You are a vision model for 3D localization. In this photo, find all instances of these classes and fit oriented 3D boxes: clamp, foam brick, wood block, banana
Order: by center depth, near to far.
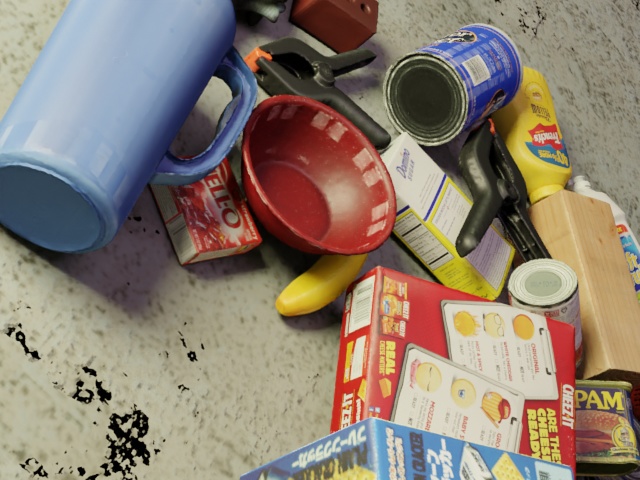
[{"bbox_3d":[0.012,0.005,0.980,0.069,0.037,0.197,21,47,-5],"label":"banana"},{"bbox_3d":[0.003,-0.149,1.063,0.171,0.039,0.120,1,58,-37],"label":"clamp"},{"bbox_3d":[0.180,-0.042,1.104,0.164,0.036,0.210,19,49,-42],"label":"clamp"},{"bbox_3d":[0.016,-0.241,1.123,0.078,0.051,0.053,29,48,-28],"label":"foam brick"},{"bbox_3d":[0.280,0.062,1.156,0.090,0.091,0.206,13,58,-38],"label":"wood block"}]

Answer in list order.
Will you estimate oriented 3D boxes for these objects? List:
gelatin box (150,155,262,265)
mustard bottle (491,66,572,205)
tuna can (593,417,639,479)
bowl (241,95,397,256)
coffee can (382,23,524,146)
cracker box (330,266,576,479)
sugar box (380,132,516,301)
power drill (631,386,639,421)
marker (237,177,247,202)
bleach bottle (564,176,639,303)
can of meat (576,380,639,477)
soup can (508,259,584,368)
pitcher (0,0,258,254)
[{"bbox_3d":[-0.098,-0.028,0.897,0.073,0.030,0.089,-10,73,-47],"label":"gelatin box"},{"bbox_3d":[0.251,-0.111,1.262,0.096,0.058,0.191,11,59,-40],"label":"mustard bottle"},{"bbox_3d":[0.313,0.220,1.131,0.086,0.034,0.086,23,51,-31],"label":"tuna can"},{"bbox_3d":[-0.012,-0.046,0.933,0.161,0.055,0.162,21,49,-27],"label":"bowl"},{"bbox_3d":[0.147,-0.172,1.166,0.140,0.103,0.103,-33,90,-49],"label":"coffee can"},{"bbox_3d":[0.118,0.133,0.930,0.213,0.072,0.164,17,64,-23],"label":"cracker box"},{"bbox_3d":[0.120,-0.018,1.087,0.176,0.048,0.093,44,38,-10],"label":"sugar box"},{"bbox_3d":[0.410,0.224,1.122,0.057,0.185,0.187,25,60,-30],"label":"power drill"},{"bbox_3d":[-0.047,-0.072,0.982,0.020,0.020,0.121,49,42,-9],"label":"marker"},{"bbox_3d":[0.334,0.039,1.241,0.102,0.068,0.251,-5,62,-23],"label":"bleach bottle"},{"bbox_3d":[0.264,0.189,1.067,0.102,0.057,0.084,4,63,-8],"label":"can of meat"},{"bbox_3d":[0.222,0.077,1.047,0.068,0.069,0.102,-66,151,-44],"label":"soup can"},{"bbox_3d":[-0.153,-0.105,0.821,0.145,0.149,0.242,75,27,-46],"label":"pitcher"}]
